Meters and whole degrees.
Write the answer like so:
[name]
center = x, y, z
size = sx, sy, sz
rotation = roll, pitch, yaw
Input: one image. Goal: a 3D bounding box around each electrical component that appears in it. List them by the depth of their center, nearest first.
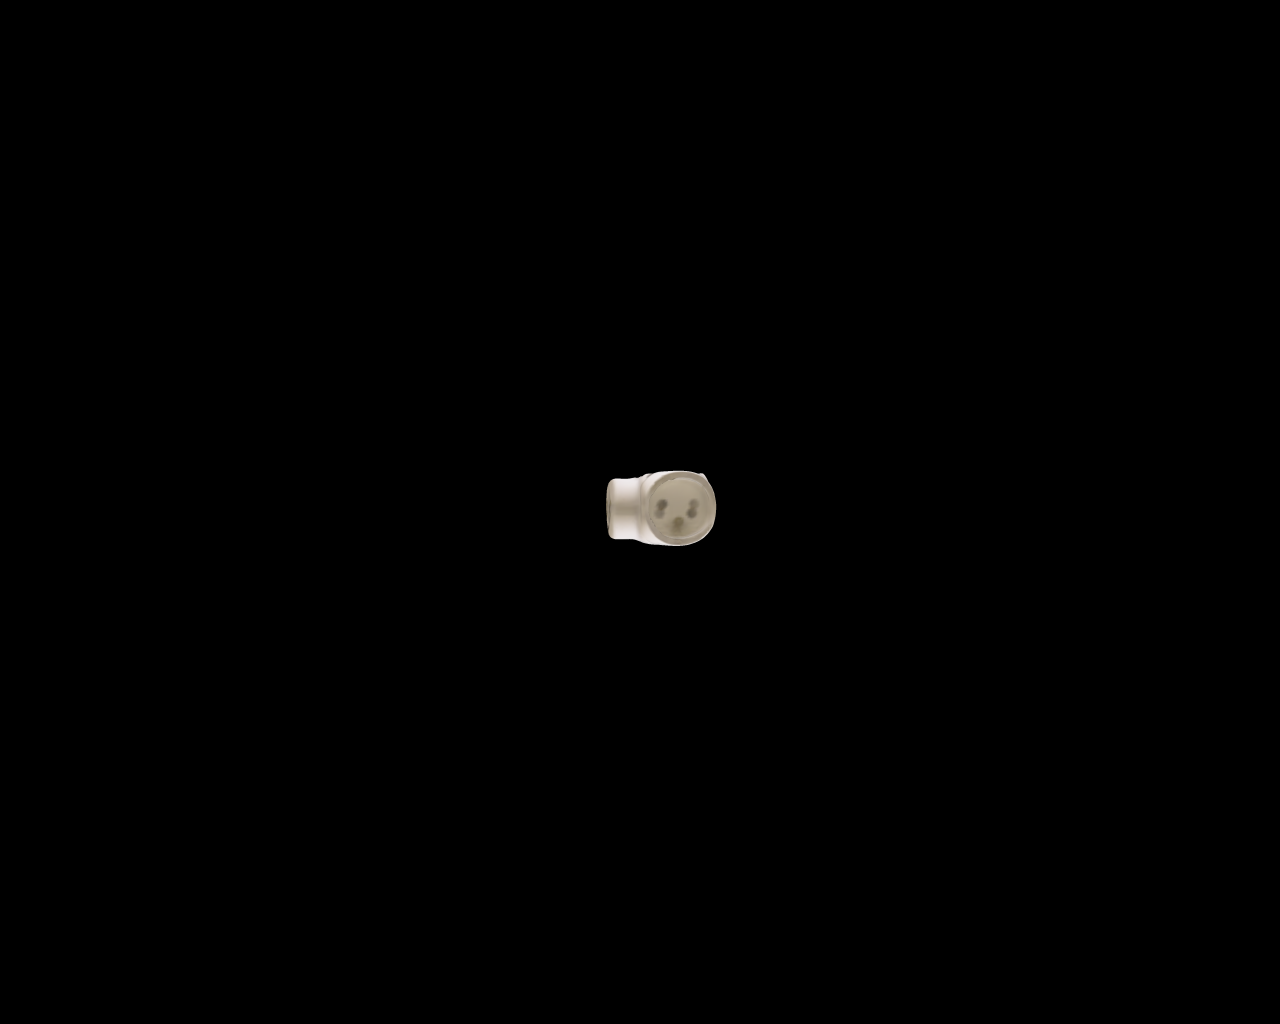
[electrical component]
center = 0.001, -0.003, 0.650
size = 0.079, 0.044, 0.077
rotation = 0, 0, -7
